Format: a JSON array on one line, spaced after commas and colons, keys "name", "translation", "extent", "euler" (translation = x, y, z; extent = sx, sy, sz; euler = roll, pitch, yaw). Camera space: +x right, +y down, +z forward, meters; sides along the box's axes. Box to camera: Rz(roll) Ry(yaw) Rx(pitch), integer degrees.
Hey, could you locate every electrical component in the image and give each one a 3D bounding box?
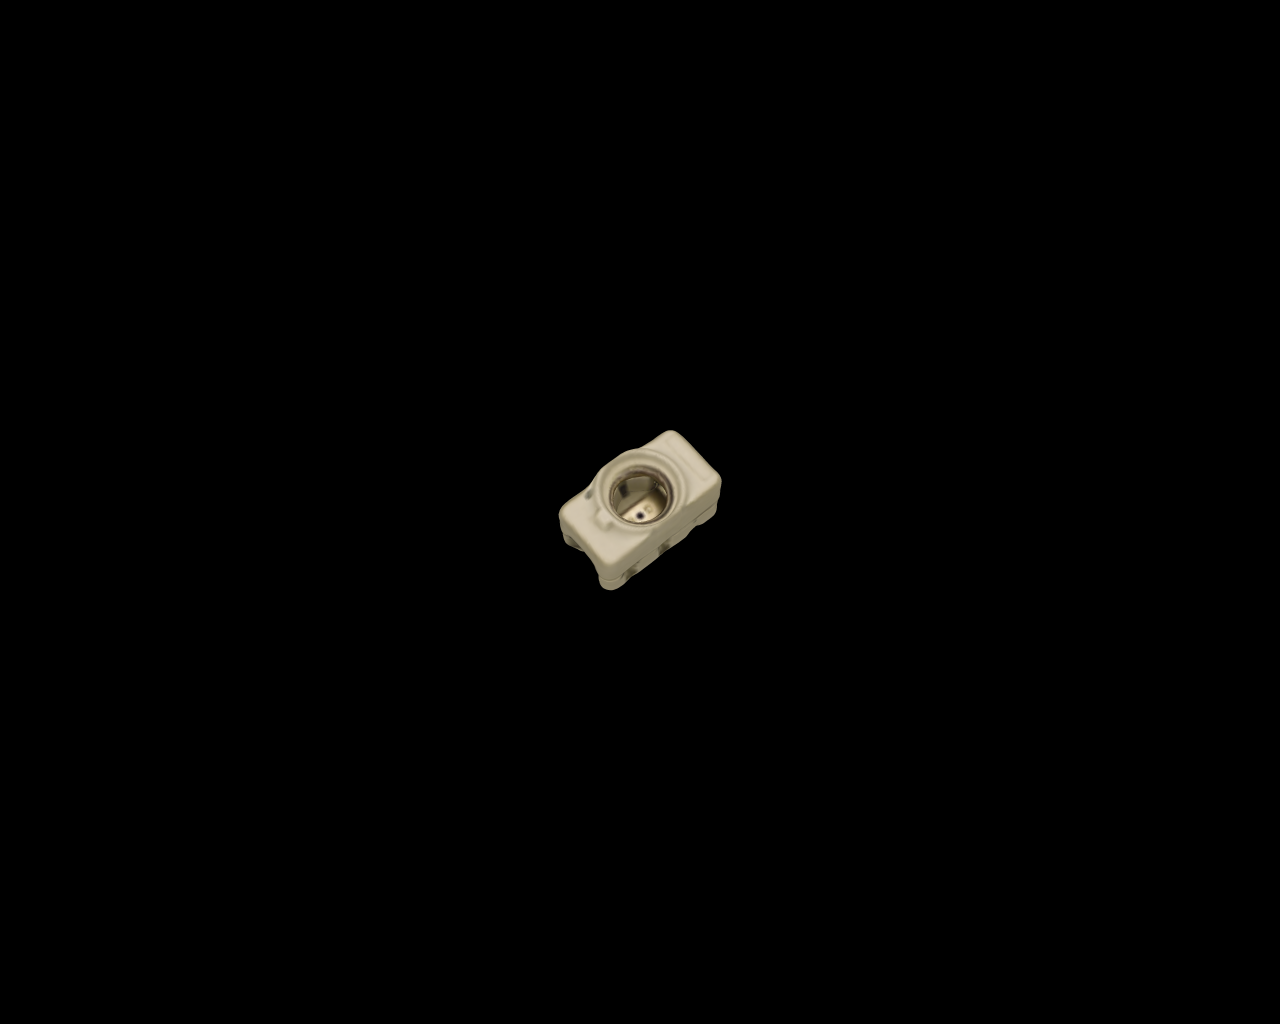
[{"name": "electrical component", "translation": [0.001, -0.003, 0.650], "extent": [0.089, 0.050, 0.055], "euler": [-37, -19, -15]}]
